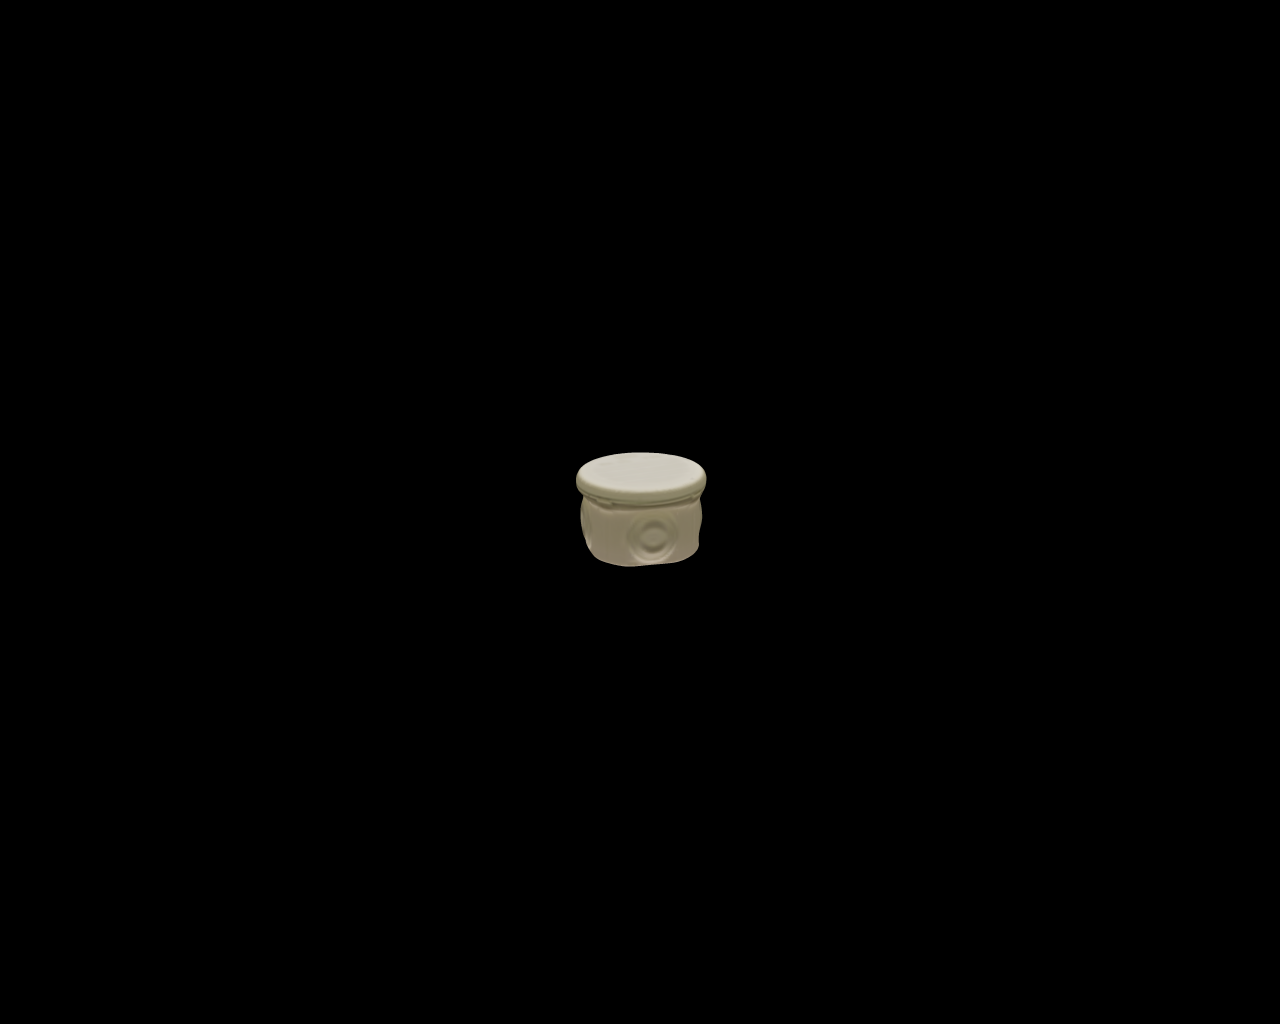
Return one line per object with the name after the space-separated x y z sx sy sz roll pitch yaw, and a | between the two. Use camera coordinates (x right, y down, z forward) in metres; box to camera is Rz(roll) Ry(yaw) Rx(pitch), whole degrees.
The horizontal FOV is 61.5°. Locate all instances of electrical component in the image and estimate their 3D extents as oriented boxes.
0.001 -0.003 0.650 0.080 0.050 0.080 0 20 0 | electrical component
